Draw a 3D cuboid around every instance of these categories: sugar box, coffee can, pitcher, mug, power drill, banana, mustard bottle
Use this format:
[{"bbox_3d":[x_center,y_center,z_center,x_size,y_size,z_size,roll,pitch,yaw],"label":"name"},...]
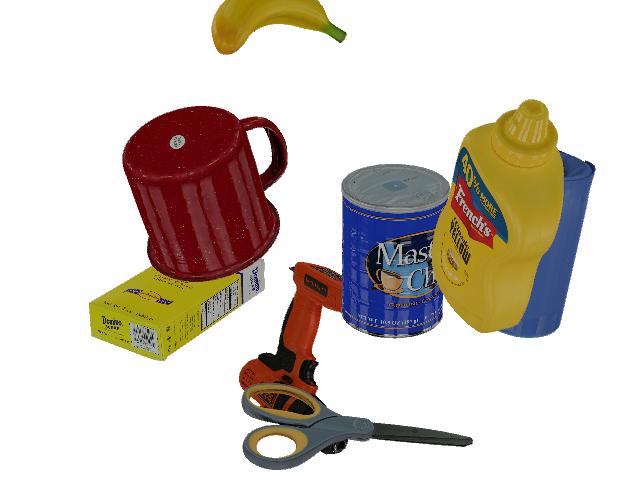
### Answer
[{"bbox_3d":[-0.143,0.056,1.096,0.093,0.048,0.175,16,32,27],"label":"sugar box"},{"bbox_3d":[0.071,0.009,1.039,0.103,0.140,0.103,0,27,0],"label":"coffee can"},{"bbox_3d":[0.272,0.005,1.416,0.149,0.243,0.145,5,24,4],"label":"pitcher"},{"bbox_3d":[-0.070,-0.040,0.702,0.117,0.081,0.093,-33,43,-20],"label":"mug"},{"bbox_3d":[-0.008,0.132,1.235,0.057,0.188,0.185,15,11,-45],"label":"power drill"},{"bbox_3d":[-0.047,-0.205,0.973,0.070,0.037,0.197,40,32,19],"label":"banana"},{"bbox_3d":[0.124,-0.024,0.735,0.058,0.096,0.192,-11,-35,-15],"label":"mustard bottle"}]

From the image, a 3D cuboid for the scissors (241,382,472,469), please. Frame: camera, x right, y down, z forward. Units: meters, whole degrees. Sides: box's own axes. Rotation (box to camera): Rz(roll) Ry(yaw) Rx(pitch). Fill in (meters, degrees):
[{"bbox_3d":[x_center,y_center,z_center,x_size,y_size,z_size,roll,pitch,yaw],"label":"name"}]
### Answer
[{"bbox_3d":[0.022,0.173,0.907,0.202,0.016,0.096,16,42,12],"label":"scissors"}]
